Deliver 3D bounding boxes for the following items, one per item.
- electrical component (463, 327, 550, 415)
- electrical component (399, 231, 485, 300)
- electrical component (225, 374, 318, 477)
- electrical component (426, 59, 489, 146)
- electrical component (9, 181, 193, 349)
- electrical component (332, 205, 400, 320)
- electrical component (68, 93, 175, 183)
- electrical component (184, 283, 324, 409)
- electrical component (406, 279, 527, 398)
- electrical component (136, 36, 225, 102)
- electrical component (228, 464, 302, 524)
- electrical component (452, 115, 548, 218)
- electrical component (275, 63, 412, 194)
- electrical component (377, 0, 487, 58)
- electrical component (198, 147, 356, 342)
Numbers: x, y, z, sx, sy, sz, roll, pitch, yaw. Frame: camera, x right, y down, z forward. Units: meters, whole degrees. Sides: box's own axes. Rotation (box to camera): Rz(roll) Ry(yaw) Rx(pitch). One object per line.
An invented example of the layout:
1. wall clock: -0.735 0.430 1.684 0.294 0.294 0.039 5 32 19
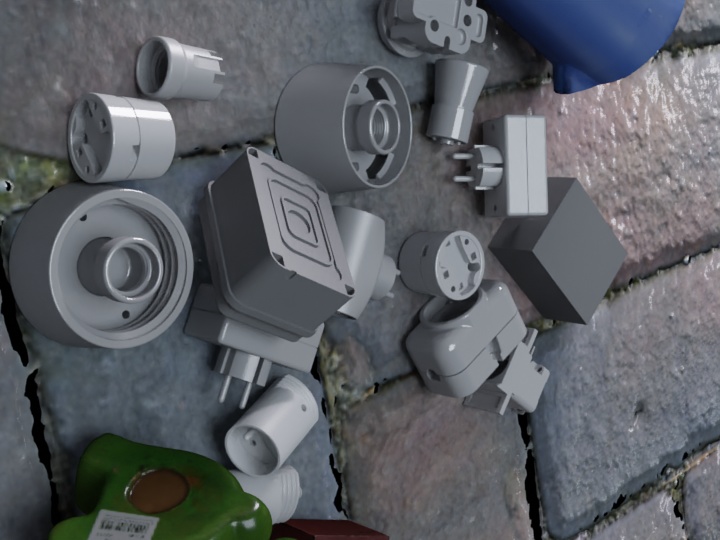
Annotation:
1. electrical component: 0.129 0.091 0.935 0.064 0.042 0.081 39 70 -37
2. electrical component: 0.065 -0.005 0.868 0.055 0.047 0.055 -4 96 -40
3. electrical component: -0.058 0.108 0.771 0.081 0.043 0.043 -46 124 -56
4. electrical component: 0.076 -0.134 0.872 0.044 0.044 0.065 11 92 -40
5. electrical component: -0.156 -0.002 0.673 0.108 0.060 0.108 -4 97 -40
6. electrical component: 0.000 0.000 0.816 0.079 0.044 0.077 23 79 -40
7. electrical component: -0.149 -0.082 0.676 0.047 0.055 0.055 -5 97 -44
8. electrical component: -0.079 0.059 0.753 0.083 0.047 0.075 24 79 -39
9. electrical component: 0.086 0.051 0.887 0.095 0.054 0.059 -43 119 -30
10. electrical component: -0.118 -0.131 0.709 0.046 0.040 0.040 0 94 -45
11. electrical component: -0.076 0.162 0.766 0.081 0.043 0.043 2 92 -40
12. electrical component: 0.113 -0.086 0.901 0.076 0.047 0.083 -2 90 -17
13. electrical component: -0.007 -0.106 0.804 0.099 0.064 0.099 -7 98 -54
14. electrical component: 0.051 -0.195 0.833 0.078 0.057 0.058 10 87 -40
15. electrical component: -0.058 -0.016 0.721 0.078 0.057 0.113 25 35 -39
